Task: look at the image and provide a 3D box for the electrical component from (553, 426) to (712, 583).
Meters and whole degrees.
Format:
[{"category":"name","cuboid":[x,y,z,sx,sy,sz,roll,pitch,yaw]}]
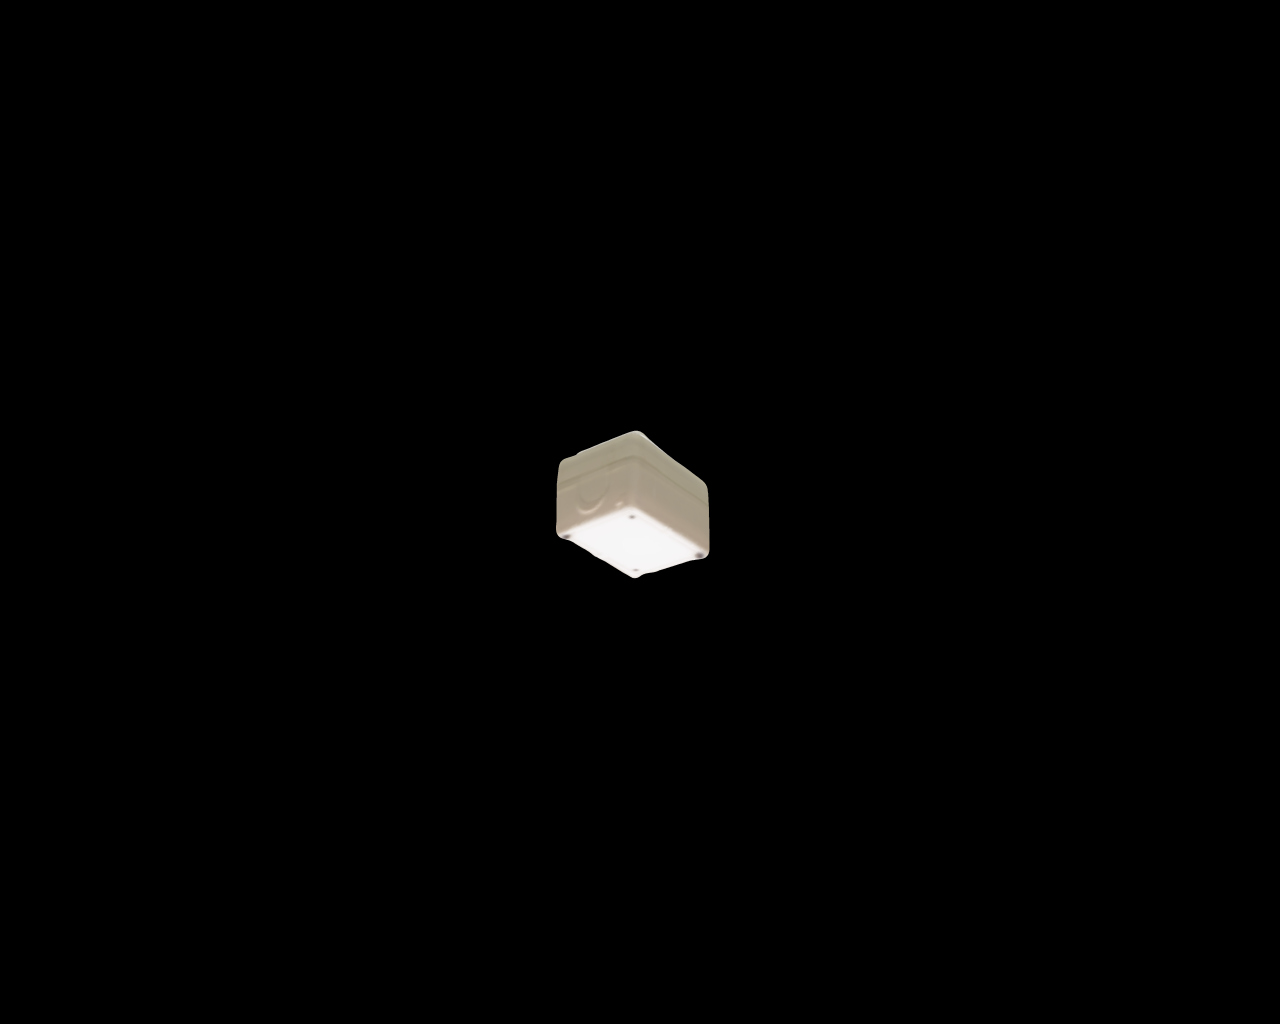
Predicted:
[{"category":"electrical component","cuboid":[0.001,-0.003,0.650,0.061,0.061,0.096,-19,-34,31]}]
